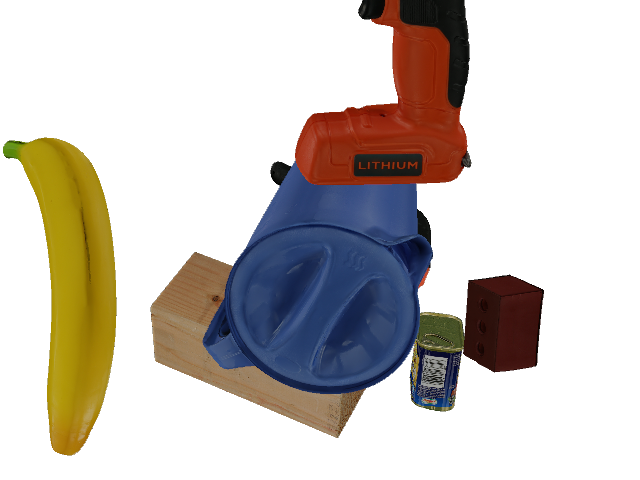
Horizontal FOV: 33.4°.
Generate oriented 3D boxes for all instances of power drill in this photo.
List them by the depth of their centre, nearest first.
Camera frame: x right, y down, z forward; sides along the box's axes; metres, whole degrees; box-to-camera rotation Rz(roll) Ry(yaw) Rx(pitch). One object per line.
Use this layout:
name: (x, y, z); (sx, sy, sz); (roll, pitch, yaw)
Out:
power drill: (0.028, -0.122, 0.613); (0.184, 0.188, 0.057); (0, 37, -8)

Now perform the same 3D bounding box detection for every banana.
banana: (-0.142, 0.018, 0.607); (0.037, 0.198, 0.070); (2, -25, -36)

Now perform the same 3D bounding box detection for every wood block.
wood block: (-0.055, 0.101, 1.062); (0.206, 0.090, 0.090); (20, 47, 16)

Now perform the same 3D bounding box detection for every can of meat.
can of meat: (0.138, 0.145, 1.276); (0.057, 0.084, 0.102); (6, 19, 2)

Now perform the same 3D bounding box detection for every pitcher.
pitcher: (0.006, 0.004, 0.821); (0.149, 0.145, 0.242); (12, 26, 2)

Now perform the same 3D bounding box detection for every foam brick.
foam brick: (0.171, 0.078, 1.003); (0.051, 0.078, 0.053); (-7, 18, -28)

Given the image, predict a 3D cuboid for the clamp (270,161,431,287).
clamp: (0.049, -0.032, 1.171); (0.164, 0.210, 0.036); (-12, -37, -21)
